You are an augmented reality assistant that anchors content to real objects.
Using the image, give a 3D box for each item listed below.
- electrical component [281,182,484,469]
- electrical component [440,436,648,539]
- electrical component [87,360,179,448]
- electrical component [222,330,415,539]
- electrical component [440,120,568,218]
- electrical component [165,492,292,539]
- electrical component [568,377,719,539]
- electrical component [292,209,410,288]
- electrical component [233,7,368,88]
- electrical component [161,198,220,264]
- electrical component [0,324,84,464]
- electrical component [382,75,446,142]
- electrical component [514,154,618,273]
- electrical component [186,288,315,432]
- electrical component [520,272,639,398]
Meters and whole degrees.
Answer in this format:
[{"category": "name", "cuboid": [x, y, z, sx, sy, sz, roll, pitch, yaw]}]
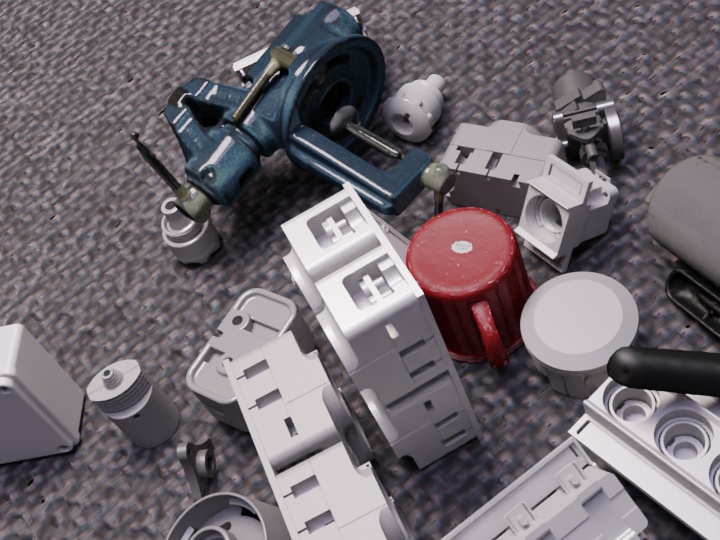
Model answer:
[{"category": "electrical component", "cuboid": [0.014, 0.046, 0.718, 0.060, 0.186, 0.105, -30, 51, -3]}, {"category": "electrical component", "cuboid": [0.112, 0.172, 0.663, 0.121, 0.063, 0.078, -36, 92, -8]}, {"category": "electrical component", "cuboid": [-0.174, 0.098, 0.816, 0.043, 0.081, 0.043, -10, 53, 13]}, {"category": "electrical component", "cuboid": [-0.018, 0.141, 0.713, 0.060, 0.105, 0.186, -28, 51, -1]}, {"category": "electrical component", "cuboid": [0.117, -0.081, 0.862, 0.089, 0.050, 0.055, 14, 62, 28]}, {"category": "electrical component", "cuboid": [-0.085, 0.202, 0.735, 0.099, 0.064, 0.099, -17, 54, 25]}, {"category": "electrical component", "cuboid": [0.205, 0.117, 0.678, 0.079, 0.063, 0.121, -43, 53, -13]}, {"category": "electrical component", "cuboid": [0.000, 0.000, 0.827, 0.061, 0.096, 0.061, -22, 45, 40]}, {"category": "electrical component", "cuboid": [-0.044, -0.178, 0.976, 0.121, 0.078, 0.063, -25, 68, 1]}, {"category": "electrical component", "cuboid": [-0.149, -0.036, 0.916, 0.043, 0.062, 0.043, -10, 53, 13]}, {"category": "electrical component", "cuboid": [-0.289, 0.101, 0.838, 0.109, 0.108, 0.056, -12, 50, 12]}, {"category": "electrical component", "cuboid": [0.052, -0.145, 0.936, 0.048, 0.048, 0.062, 18, 54, 30]}, {"category": "electrical component", "cuboid": [0.157, -0.045, 0.807, 0.064, 0.081, 0.042, -21, 46, -34]}, {"category": "electrical component", "cuboid": [-0.080, 0.071, 0.816, 0.054, 0.059, 0.095, 19, 64, 30]}, {"category": "electrical component", "cuboid": [0.156, 0.046, 0.755, 0.080, 0.051, 0.080, -10, 53, 13]}]
